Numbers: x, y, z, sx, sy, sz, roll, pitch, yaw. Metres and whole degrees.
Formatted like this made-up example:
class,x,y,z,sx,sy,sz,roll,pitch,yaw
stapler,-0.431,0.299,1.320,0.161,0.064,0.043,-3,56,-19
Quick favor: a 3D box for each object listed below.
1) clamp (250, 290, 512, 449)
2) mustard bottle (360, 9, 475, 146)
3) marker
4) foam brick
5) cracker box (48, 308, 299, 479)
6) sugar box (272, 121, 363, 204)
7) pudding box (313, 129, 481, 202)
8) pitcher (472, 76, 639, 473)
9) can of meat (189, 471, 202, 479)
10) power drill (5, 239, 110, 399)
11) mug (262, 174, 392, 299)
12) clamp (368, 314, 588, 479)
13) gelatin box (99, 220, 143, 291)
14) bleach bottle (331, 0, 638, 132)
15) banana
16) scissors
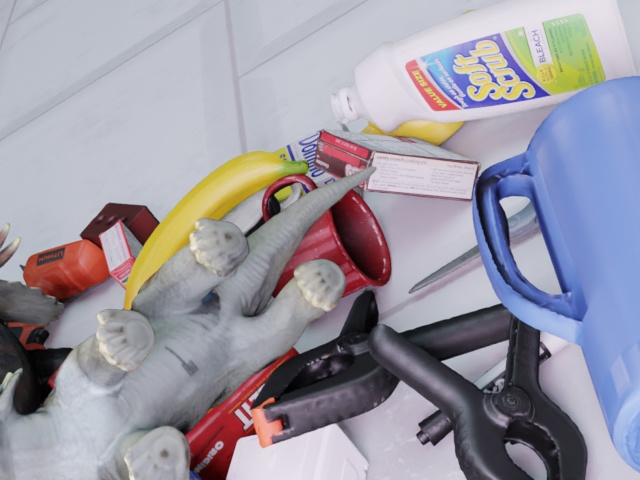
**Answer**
class,x,y,z,sx,sy,sz,roll,pitch,yaw
clamp,0.039,0.082,0.734,0.165,0.036,0.209,-4,18,40
mustard bottle,0.103,-0.133,0.994,0.191,0.058,0.096,-43,41,-10
marker,0.115,0.098,0.720,0.121,0.020,0.020,-37,32,-1
foam brick,-0.207,-0.004,1.135,0.078,0.051,0.053,5,50,47
cracker box,-0.116,0.118,0.869,0.164,0.072,0.214,-44,33,-10
sugar box,-0.045,-0.045,1.038,0.176,0.048,0.093,-26,33,18
pudding box,0.064,-0.063,0.899,0.090,0.113,0.039,33,117,57
pitcher,0.194,0.021,0.639,0.149,0.144,0.243,-39,30,29
can of meat,-0.079,0.209,0.687,0.057,0.102,0.084,-17,21,-24
power drill,-0.279,0.086,1.082,0.185,0.057,0.187,-13,38,33
mug,-0.006,0.001,0.878,0.082,0.117,0.093,-27,13,25
clamp,0.119,0.102,0.658,0.120,0.039,0.171,-22,56,-19
gelatin box,-0.179,0.030,1.043,0.030,0.073,0.089,-37,32,0
bleach bottle,0.133,-0.142,0.907,0.251,0.102,0.068,-16,26,18
banana,-0.101,-0.016,0.908,0.197,0.037,0.070,-43,32,-8
scissors,0.158,-0.024,0.841,0.202,0.016,0.096,-24,32,20
